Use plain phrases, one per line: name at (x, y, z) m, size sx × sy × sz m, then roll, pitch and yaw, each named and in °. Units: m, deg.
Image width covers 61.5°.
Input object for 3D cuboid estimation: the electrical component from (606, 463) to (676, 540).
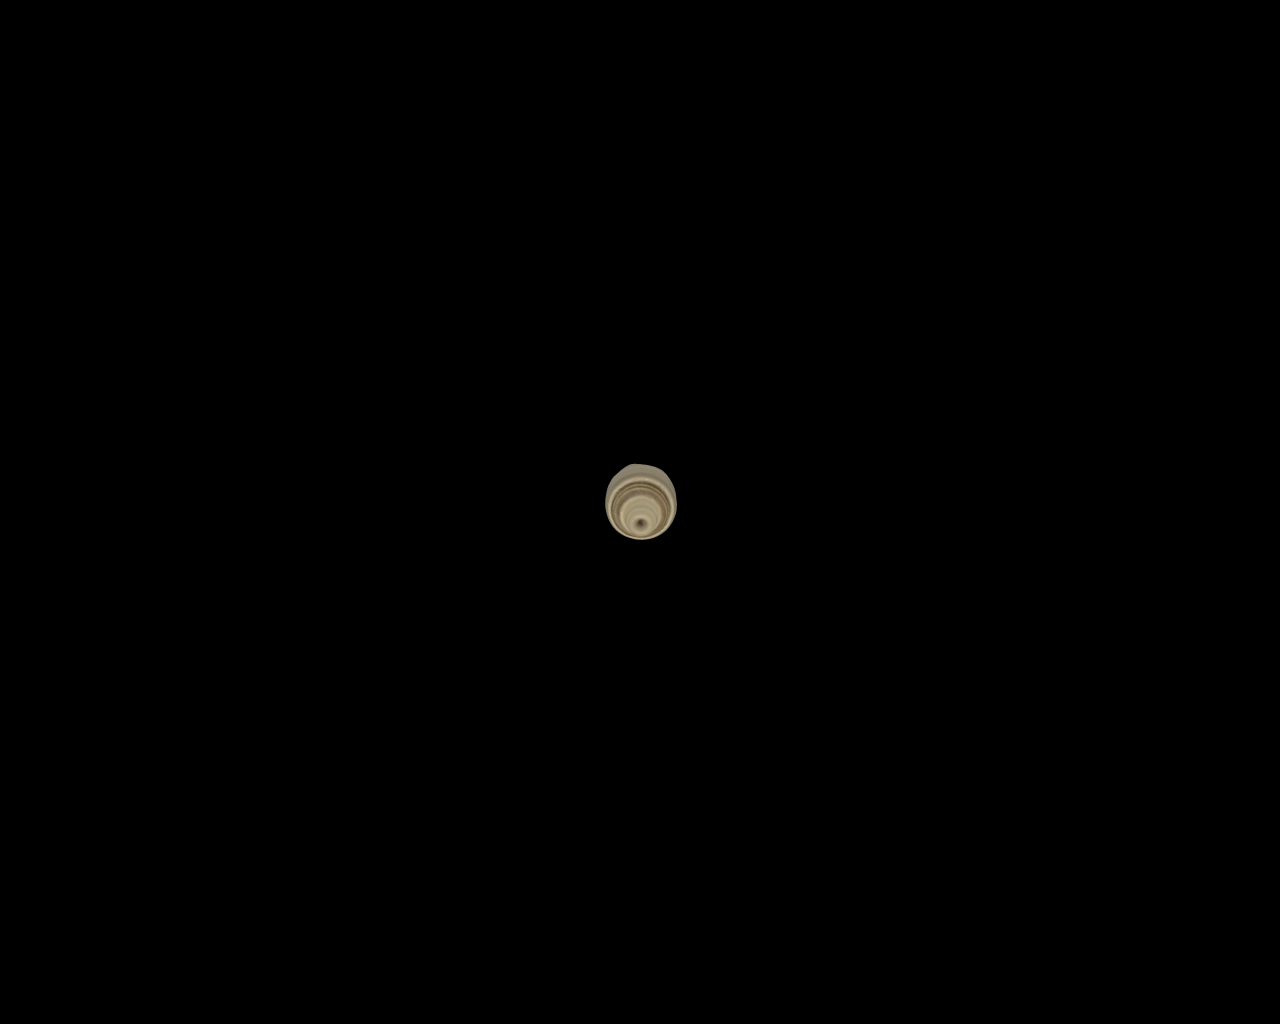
electrical component at (0.001, -0.003, 0.650) m, size 0.043 × 0.043 × 0.062 m, roll 0°, pitch 20°, yaw 0°
